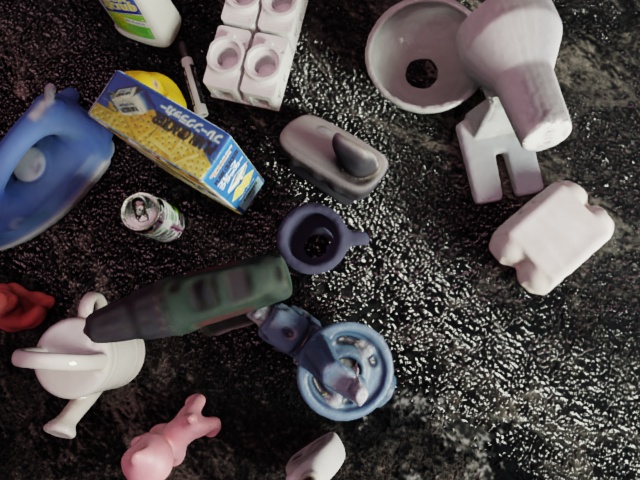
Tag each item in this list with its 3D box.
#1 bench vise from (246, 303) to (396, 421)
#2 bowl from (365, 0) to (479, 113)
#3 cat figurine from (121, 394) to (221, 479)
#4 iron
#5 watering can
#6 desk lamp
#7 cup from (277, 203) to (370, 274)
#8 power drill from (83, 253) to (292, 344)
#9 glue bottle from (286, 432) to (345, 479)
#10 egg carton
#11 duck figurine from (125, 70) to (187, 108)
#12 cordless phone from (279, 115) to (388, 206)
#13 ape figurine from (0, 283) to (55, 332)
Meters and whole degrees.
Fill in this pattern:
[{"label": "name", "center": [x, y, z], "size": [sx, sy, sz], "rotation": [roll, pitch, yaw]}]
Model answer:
[{"label": "bench vise", "center": [-0.005, 0.149, 0.685], "size": [0.207, 0.220, 0.121], "rotation": [15, 84, 6]}, {"label": "bowl", "center": [0.147, -0.247, 0.800], "size": [0.167, 0.075, 0.167], "rotation": [0, 83, 4]}, {"label": "cat figurine", "center": [-0.200, 0.264, 0.735], "size": [0.128, 0.118, 0.067], "rotation": [-42, 82, -2]}, {"label": "iron", "center": [-0.401, -0.097, 0.784], "size": [0.118, 0.141, 0.258], "rotation": [35, 86, 8]}, {"label": "watering can", "center": [-0.301, 0.155, 0.718], "size": [0.101, 0.194, 0.173], "rotation": [-15, 82, 2]}, {"label": "desk lamp", "center": [0.240, -0.169, 0.713], "size": [0.118, 0.213, 0.203], "rotation": [-12, 82, 3]}, {"label": "cup", "center": [0.007, 0.003, 0.767], "size": [0.117, 0.095, 0.092], "rotation": [-2, 82, 4]}, {"label": "power drill", "center": [-0.142, 0.079, 0.710], "size": [0.229, 0.208, 0.075], "rotation": [-19, 81, 2]}, {"label": "glue bottle", "center": [-0.009, 0.280, 0.692], "size": [0.078, 0.173, 0.037], "rotation": [-31, 81, 0]}, {"label": "egg carton", "center": [0.305, -0.006, 0.760], "size": [0.150, 0.069, 0.107], "rotation": [-42, 82, -2]}, {"label": "duck figurine", "center": [-0.248, -0.212, 0.817], "size": [0.104, 0.086, 0.077], "rotation": [35, 86, 8]}, {"label": "cordless phone", "center": [0.015, -0.121, 0.737], "size": [0.147, 0.185, 0.094], "rotation": [29, 85, 7]}, {"label": "ape figurine", "center": [-0.425, 0.091, 0.786], "size": [0.076, 0.092, 0.078], "rotation": [-36, 81, -1]}]
